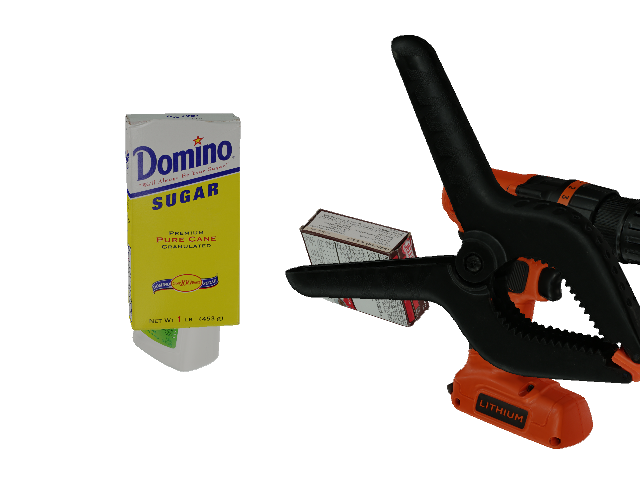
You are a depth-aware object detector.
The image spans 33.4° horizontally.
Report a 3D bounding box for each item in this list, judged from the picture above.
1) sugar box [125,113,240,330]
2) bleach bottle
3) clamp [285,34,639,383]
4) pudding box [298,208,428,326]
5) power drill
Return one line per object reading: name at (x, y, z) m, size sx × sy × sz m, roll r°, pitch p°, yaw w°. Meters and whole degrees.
sugar box at (-0.114, -0.016, 0.889) m, size 0.093 × 0.176 × 0.048 m, roll -3°, pitch 16°, yaw -14°
bleach bottle at (-0.149, 0.009, 1.136) m, size 0.103 × 0.251 × 0.067 m, roll 26°, pitch 31°, yaw 37°
clamp at (0.087, -0.002, 0.561) m, size 0.210 × 0.165 × 0.036 m, roll 29°, pitch 25°, yaw 25°
pudding box at (0.041, 0.025, 0.999) m, size 0.114 × 0.090 × 0.039 m, roll 15°, pitch 45°, yaw 38°
power drill at (0.163, 0.047, 0.756) m, size 0.057 × 0.188 × 0.185 m, roll -11°, pitch 21°, yaw -43°
